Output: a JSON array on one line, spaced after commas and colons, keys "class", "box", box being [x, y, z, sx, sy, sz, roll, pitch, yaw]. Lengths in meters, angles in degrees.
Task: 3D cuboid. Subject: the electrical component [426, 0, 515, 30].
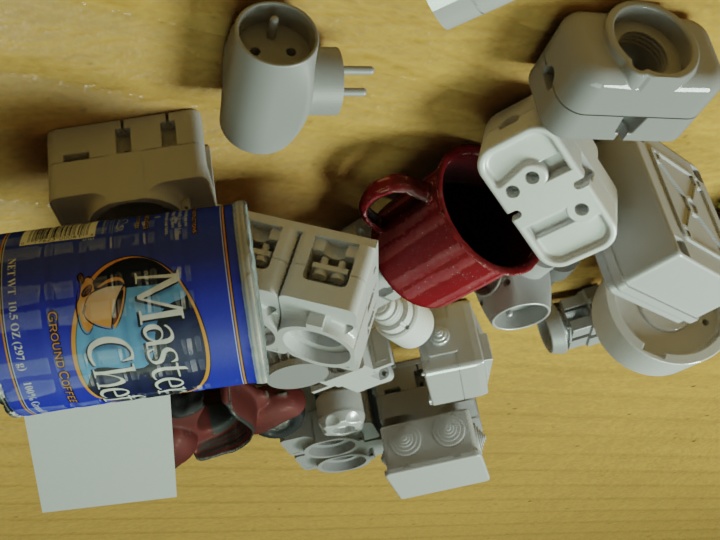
[{"class": "electrical component", "box": [0.015, -0.156, 0.484, 0.074, 0.052, 0.138, -21, 151, 19]}]

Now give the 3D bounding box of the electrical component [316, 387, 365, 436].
[{"class": "electrical component", "box": [-0.020, 0.118, 0.989, 0.043, 0.062, 0.043, -8, 153, -4]}]

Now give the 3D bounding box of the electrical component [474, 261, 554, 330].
[{"class": "electrical component", "box": [0.118, -0.008, 0.778, 0.044, 0.077, 0.079, 6, 148, -30]}]

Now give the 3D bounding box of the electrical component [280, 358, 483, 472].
[{"class": "electrical component", "box": [0.021, 0.144, 1.054, 0.186, 0.060, 0.105, -13, 153, 6]}]

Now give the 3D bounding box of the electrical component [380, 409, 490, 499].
[{"class": "electrical component", "box": [0.069, 0.171, 0.999, 0.100, 0.048, 0.099, -13, 153, 6]}]

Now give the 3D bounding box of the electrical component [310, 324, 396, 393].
[{"class": "electrical component", "box": [-0.004, 0.078, 0.941, 0.081, 0.042, 0.064, -22, 154, 22]}]

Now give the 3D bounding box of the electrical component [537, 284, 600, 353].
[{"class": "electrical component", "box": [0.187, 0.045, 0.941, 0.055, 0.048, 0.066, -17, 153, -4]}]

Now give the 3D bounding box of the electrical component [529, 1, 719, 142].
[{"class": "electrical component", "box": [0.153, -0.112, 0.614, 0.095, 0.053, 0.059, -1, 151, -18]}]

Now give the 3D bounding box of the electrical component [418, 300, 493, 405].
[{"class": "electrical component", "box": [0.081, 0.069, 0.930, 0.061, 0.061, 0.096, -12, 153, 3]}]

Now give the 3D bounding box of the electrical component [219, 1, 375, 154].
[{"class": "electrical component", "box": [-0.032, -0.102, 0.579, 0.079, 0.044, 0.077, -2, 152, -15]}]

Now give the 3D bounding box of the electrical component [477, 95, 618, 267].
[{"class": "electrical component", "box": [0.119, -0.058, 0.670, 0.054, 0.059, 0.095, -26, 114, 28]}]

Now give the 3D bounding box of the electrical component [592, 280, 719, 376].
[{"class": "electrical component", "box": [0.242, 0.034, 0.875, 0.108, 0.108, 0.060, -5, 159, -10]}]

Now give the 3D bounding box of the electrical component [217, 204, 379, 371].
[{"class": "electrical component", "box": [-0.068, 0.012, 0.703, 0.150, 0.061, 0.089, 13, 152, 8]}]

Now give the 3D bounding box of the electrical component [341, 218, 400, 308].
[{"class": "electrical component", "box": [0.000, 0.000, 0.775, 0.057, 0.058, 0.078, -30, 147, 28]}]

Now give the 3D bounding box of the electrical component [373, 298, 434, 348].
[{"class": "electrical component", "box": [0.029, 0.036, 0.872, 0.040, 0.040, 0.078, -22, 150, 22]}]

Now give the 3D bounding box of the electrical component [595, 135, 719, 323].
[{"class": "electrical component", "box": [0.202, -0.030, 0.731, 0.056, 0.108, 0.109, -32, 146, 32]}]

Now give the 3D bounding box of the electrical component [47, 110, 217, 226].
[{"class": "electrical component", "box": [-0.132, -0.051, 0.630, 0.089, 0.055, 0.050, -9, 153, -2]}]

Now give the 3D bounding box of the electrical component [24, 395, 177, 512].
[{"class": "electrical component", "box": [-0.200, 0.097, 0.825, 0.105, 0.060, 0.186, -4, 130, -11]}]
